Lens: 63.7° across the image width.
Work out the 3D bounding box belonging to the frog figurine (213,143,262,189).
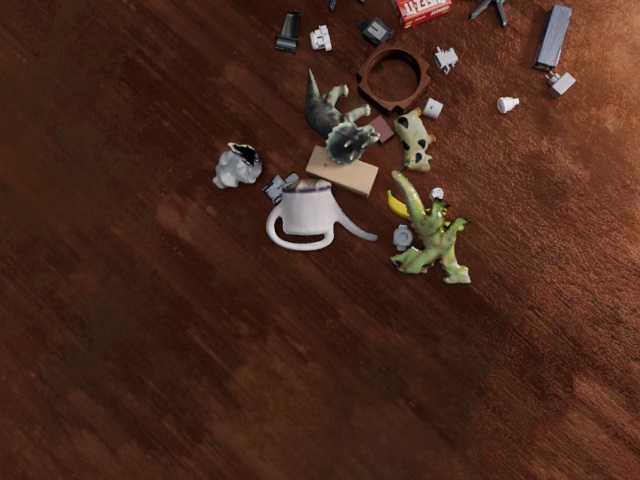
[{"bbox_3d":[-0.265,-0.224,1.652,0.137,0.125,0.156,34,125,-2],"label":"frog figurine"}]

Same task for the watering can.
[{"bbox_3d":[0.005,-0.080,1.598,0.348,0.105,0.222,-3,101,-5],"label":"watering can"}]

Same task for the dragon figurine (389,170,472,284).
[{"bbox_3d":[0.305,-0.004,1.530,0.408,0.123,0.242,34,92,-15],"label":"dragon figurine"}]
